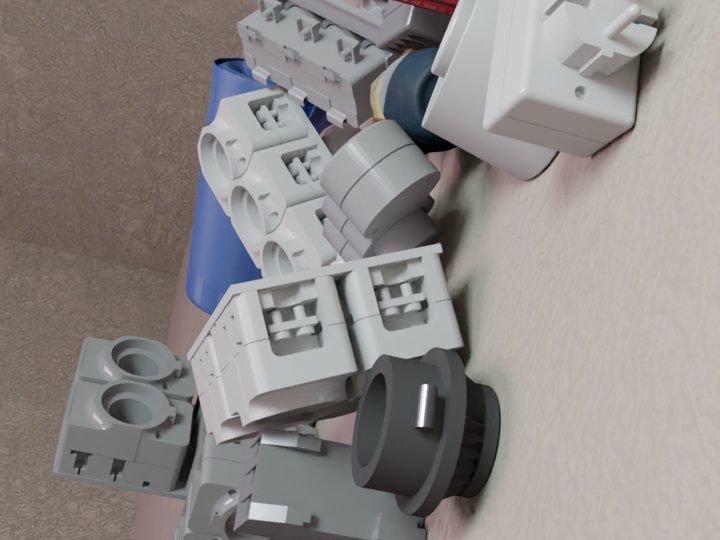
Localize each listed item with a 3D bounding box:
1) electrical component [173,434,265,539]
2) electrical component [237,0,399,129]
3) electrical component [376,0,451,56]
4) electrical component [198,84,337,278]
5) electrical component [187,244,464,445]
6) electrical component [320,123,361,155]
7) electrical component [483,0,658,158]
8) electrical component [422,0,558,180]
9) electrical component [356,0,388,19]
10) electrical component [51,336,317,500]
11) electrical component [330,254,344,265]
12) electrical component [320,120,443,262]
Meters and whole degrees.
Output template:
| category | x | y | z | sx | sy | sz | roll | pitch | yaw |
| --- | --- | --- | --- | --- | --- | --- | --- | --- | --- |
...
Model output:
| category | x | y | z | sx | sy | sz | roll | pitch | yaw |
| --- | --- | --- | --- | --- | --- | --- | --- | --- | --- |
| electrical component | -0.084 | 0.194 | 0.772 | 0.061 | 0.089 | 0.150 | -94 | 21 | -54 |
| electrical component | -0.025 | -0.151 | 0.756 | 0.063 | 0.121 | 0.078 | -39 | -37 | -24 |
| electrical component | 0.050 | -0.168 | 0.647 | 0.083 | 0.047 | 0.075 | -161 | 87 | -78 |
| electrical component | -0.057 | -0.048 | 0.790 | 0.150 | 0.062 | 0.089 | 58 | 148 | 20 |
| electrical component | -0.026 | 0.048 | 0.588 | 0.186 | 0.105 | 0.060 | 136 | 120 | -69 |
| electrical component | -0.017 | -0.065 | 0.848 | 0.077 | 0.044 | 0.079 | -97 | 23 | -58 |
| electrical component | 0.085 | -0.089 | 0.402 | 0.077 | 0.047 | 0.065 | 140 | 141 | -69 |
| electrical component | 0.070 | -0.098 | 0.500 | 0.099 | 0.064 | 0.099 | -158 | 90 | -88 |
| electrical component | 0.014 | -0.190 | 0.843 | 0.062 | 0.043 | 0.043 | 114 | 164 | -47 |
| electrical component | -0.129 | 0.117 | 0.824 | 0.105 | 0.186 | 0.060 | -97 | 23 | -57 |
| electrical component | 0.000 | 0.000 | 0.710 | 0.040 | 0.040 | 0.078 | 145 | 137 | -72 |
| electrical component | 0.021 | -0.023 | 0.597 | 0.052 | 0.073 | 0.138 | -38 | -12 | -11 |
